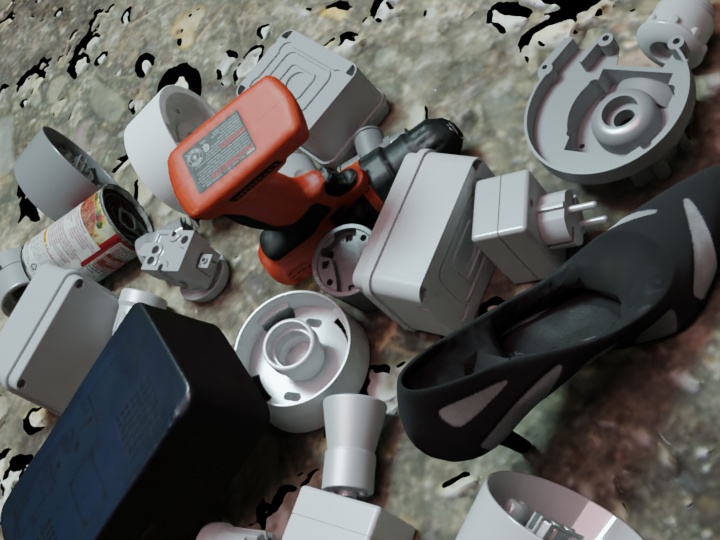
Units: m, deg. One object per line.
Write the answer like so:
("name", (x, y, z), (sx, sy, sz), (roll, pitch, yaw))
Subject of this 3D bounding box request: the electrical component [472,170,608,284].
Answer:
("electrical component", (0.123, -0.031, 0.706), (0.077, 0.066, 0.047), (-11, 56, 31))

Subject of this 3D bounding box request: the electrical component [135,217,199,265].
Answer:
("electrical component", (-0.165, -0.020, 0.931), (0.046, 0.040, 0.040), (-29, 49, 12))

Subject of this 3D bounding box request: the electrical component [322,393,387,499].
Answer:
("electrical component", (-0.006, 0.120, 0.723), (0.044, 0.044, 0.065), (-10, 62, 32))

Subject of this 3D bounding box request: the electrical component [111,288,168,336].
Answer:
("electrical component", (-0.188, 0.043, 0.908), (0.040, 0.040, 0.046), (3, 71, 38))

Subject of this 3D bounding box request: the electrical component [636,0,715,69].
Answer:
("electrical component", (0.223, -0.172, 0.738), (0.048, 0.048, 0.062), (16, 67, 42))

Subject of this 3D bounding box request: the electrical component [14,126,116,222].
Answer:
("electrical component", (-0.273, -0.088, 1.014), (0.064, 0.099, 0.099), (-40, 46, 17))

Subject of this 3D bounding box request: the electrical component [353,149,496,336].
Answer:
("electrical component", (0.052, -0.018, 0.742), (0.057, 0.078, 0.113), (11, 70, 37))

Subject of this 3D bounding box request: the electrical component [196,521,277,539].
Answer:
("electrical component", (-0.084, 0.194, 0.736), (0.046, 0.040, 0.040), (-3, 61, 29))

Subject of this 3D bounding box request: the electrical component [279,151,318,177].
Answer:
("electrical component", (-0.056, -0.078, 0.884), (0.043, 0.043, 0.062), (-39, 46, 10))

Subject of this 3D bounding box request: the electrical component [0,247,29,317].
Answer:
("electrical component", (-0.318, 0.014, 1.012), (0.055, 0.055, 0.047), (-40, 50, 9))

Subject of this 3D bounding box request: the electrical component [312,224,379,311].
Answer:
("electrical component", (0.000, 0.000, 0.784), (0.055, 0.047, 0.055), (-9, 68, 23))

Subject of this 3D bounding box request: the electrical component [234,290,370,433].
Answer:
("electrical component", (-0.042, 0.066, 0.785), (0.099, 0.064, 0.099), (-9, 61, 16))

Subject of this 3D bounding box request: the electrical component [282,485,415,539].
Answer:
("electrical component", (-0.014, 0.186, 0.682), (0.066, 0.047, 0.076), (6, 67, 39))

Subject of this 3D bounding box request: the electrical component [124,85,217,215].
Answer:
("electrical component", (-0.155, -0.098, 0.929), (0.060, 0.108, 0.108), (-34, 47, 23))

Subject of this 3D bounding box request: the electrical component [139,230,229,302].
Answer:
("electrical component", (-0.141, -0.004, 0.891), (0.066, 0.055, 0.048), (2, 64, 37))

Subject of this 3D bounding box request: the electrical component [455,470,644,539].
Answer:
("electrical component", (0.104, 0.152, 0.586), (0.099, 0.099, 0.064), (33, 91, 44))

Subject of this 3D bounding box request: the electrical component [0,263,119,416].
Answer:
("electrical component", (-0.257, 0.060, 0.920), (0.057, 0.078, 0.113), (15, 72, 44))

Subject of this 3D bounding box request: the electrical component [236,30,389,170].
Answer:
("electrical component", (-0.039, -0.143, 0.904), (0.078, 0.057, 0.113), (-51, 47, -2))
